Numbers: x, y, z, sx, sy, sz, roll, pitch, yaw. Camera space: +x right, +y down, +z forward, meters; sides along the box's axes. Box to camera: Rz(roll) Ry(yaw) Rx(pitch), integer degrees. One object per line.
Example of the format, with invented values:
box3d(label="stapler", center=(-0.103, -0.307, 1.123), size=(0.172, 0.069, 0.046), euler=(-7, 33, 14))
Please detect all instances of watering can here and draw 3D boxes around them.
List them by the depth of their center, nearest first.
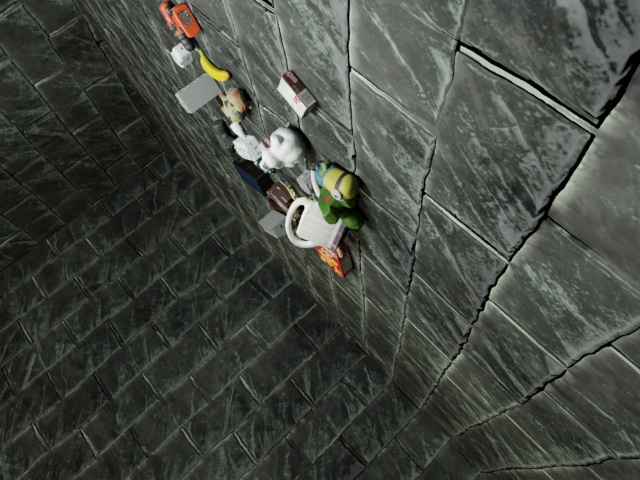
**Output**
box3d(label="watering can", center=(0.005, -0.091, 1.804), size=(0.224, 0.106, 0.340), euler=(23, 126, -1))

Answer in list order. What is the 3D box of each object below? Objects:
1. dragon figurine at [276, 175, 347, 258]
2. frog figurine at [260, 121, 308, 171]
box3d(label="dragon figurine", center=(-0.022, -0.088, 2.035), size=(0.417, 0.122, 0.238), euler=(52, 179, 34))
box3d(label="frog figurine", center=(-0.123, -0.284, 1.647), size=(0.124, 0.161, 0.134), euler=(37, 162, 36))
